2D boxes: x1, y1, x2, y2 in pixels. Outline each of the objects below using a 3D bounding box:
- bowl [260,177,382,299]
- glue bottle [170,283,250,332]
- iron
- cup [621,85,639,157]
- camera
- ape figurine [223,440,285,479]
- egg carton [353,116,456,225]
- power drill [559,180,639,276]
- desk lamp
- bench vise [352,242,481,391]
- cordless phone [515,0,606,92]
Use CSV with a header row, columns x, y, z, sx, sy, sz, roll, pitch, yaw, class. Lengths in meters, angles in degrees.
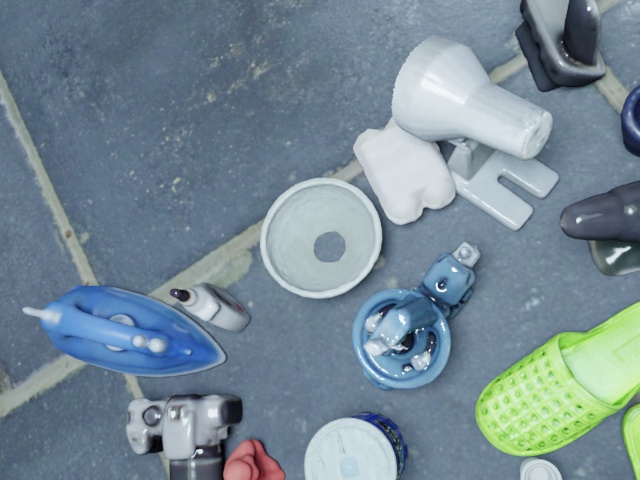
x,y,z,sx,sy,sz,roll,pitch,yaw,class
0.007,0.003,0.792,0.167,0.075,0.167,-3,76,13,bowl
-0.152,0.083,0.758,0.078,0.173,0.037,37,87,19,glue bottle
-0.270,0.129,0.791,0.257,0.142,0.119,11,79,16,iron
0.417,-0.155,0.723,0.091,0.095,0.118,-10,75,11,cup
-0.183,0.275,0.758,0.143,0.101,0.137,-7,75,12,camera
-0.094,0.299,0.736,0.076,0.092,0.078,-8,75,11,ape figurine
0.118,-0.100,0.794,0.107,0.069,0.150,-28,72,6,egg carton
0.372,-0.018,0.641,0.229,0.209,0.075,-13,74,10,power drill
0.199,-0.132,0.706,0.203,0.214,0.118,38,88,19,desk lamp
0.105,0.080,0.674,0.121,0.220,0.207,19,82,17,bench vise
0.316,-0.288,0.731,0.094,0.185,0.147,-22,73,8,cordless phone
